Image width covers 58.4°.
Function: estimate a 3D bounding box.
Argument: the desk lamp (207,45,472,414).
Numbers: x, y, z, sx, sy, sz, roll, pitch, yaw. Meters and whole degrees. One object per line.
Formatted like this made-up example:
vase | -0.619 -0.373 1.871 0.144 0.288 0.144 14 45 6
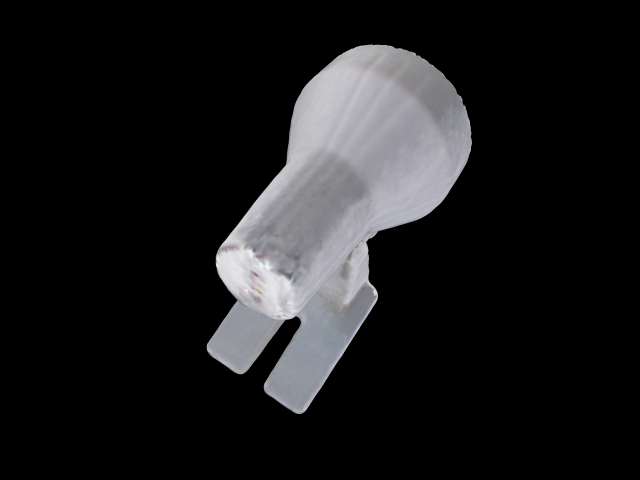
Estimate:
desk lamp | 0.004 0.001 0.400 0.117 0.213 0.203 30 71 12
